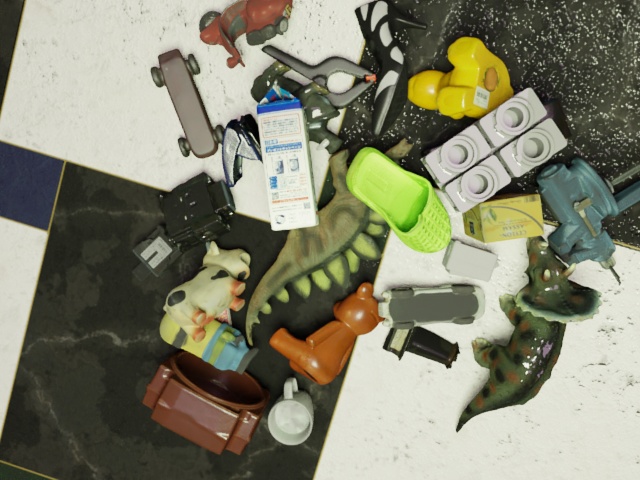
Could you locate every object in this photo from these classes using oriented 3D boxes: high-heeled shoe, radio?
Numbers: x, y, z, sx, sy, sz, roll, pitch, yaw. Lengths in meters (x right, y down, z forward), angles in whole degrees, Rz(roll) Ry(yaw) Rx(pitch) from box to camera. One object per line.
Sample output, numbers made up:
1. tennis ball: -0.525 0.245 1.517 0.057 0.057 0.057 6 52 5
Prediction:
1. high-heeled shoe: 0.089 -0.303 0.930 0.145 0.086 0.248 18 78 22
2. radio: 0.291 -0.161 0.924 0.230 0.131 0.073 -20 94 6

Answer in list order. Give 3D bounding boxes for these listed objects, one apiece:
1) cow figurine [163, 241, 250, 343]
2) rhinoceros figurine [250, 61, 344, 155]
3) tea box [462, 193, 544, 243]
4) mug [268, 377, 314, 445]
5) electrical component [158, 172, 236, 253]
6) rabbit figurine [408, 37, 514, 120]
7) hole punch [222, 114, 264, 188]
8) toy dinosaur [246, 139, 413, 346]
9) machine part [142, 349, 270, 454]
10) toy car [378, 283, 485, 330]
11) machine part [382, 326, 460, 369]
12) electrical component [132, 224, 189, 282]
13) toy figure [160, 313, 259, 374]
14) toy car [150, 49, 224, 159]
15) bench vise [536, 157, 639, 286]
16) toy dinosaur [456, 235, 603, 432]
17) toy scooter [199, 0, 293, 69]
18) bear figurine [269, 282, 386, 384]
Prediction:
1. cow figurine: -0.199 0.080 0.976 0.127 0.195 0.085 31 137 19
2. rhinoceros figurine: -0.035 -0.228 0.942 0.190 0.073 0.112 37 103 -4
3. tea box: 0.305 -0.040 0.916 0.098 0.169 0.068 -8 94 7
4. mug: -0.052 0.312 1.010 0.081 0.107 0.109 -12 90 6
5. electrical component: -0.223 -0.056 0.995 0.134 0.058 0.115 -26 67 7
6. rabbit figurine: 0.231 -0.265 0.921 0.162 0.173 0.121 -4 98 -39
7. hole punch: -0.139 -0.160 0.966 0.092 0.142 0.115 -23 105 11
8. toy dinosaur: -0.002 -0.003 0.980 0.471 0.105 0.198 -42 94 11
9. machine part: -0.198 0.282 0.972 0.201 0.201 0.087 26 95 2
10. toy car: 0.205 0.120 0.984 0.202 0.056 0.073 -3 94 -8
11. machine part: 0.193 0.198 1.015 0.139 0.039 0.084 18 88 5
12. electrical component: -0.321 0.032 1.037 0.119 0.048 0.075 -39 90 6
13. toy figure: -0.206 0.181 0.987 0.180 0.089 0.082 31 91 4
14. toy car: -0.244 -0.250 1.001 0.089 0.053 0.202 -21 97 2
15. bench vise: 0.499 -0.066 0.923 0.240 0.129 0.223 -35 91 13
16. toy dinosaur: 0.349 0.194 0.923 0.131 0.192 0.404 20 95 5
17. toy scooter: -0.127 -0.371 0.953 0.184 0.075 0.135 -19 61 11
18. bear figurine: 0.024 0.163 0.998 0.132 0.120 0.196 20 66 42
